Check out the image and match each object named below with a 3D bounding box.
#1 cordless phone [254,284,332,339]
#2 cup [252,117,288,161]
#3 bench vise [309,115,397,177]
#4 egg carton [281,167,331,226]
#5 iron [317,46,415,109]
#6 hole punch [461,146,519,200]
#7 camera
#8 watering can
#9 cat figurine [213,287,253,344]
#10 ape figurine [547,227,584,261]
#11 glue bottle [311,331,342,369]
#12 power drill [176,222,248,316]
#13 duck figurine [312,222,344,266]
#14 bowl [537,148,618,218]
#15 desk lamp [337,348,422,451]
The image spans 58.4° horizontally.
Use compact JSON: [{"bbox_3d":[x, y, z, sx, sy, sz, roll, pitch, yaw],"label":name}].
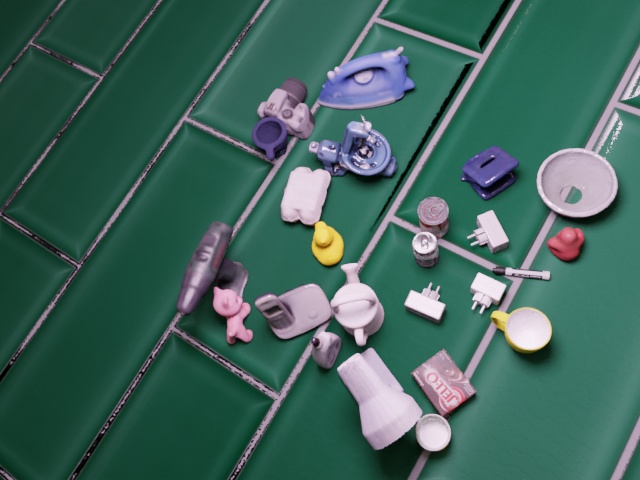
[{"bbox_3d":[-0.061,0.145,1.273,0.147,0.185,0.094,-28,67,2],"label":"cordless phone"},{"bbox_3d":[-0.118,-0.244,1.476,0.091,0.095,0.118,-8,69,10],"label":"cup"},{"bbox_3d":[0.070,-0.211,1.354,0.207,0.220,0.121,-9,69,10],"label":"bench vise"},{"bbox_3d":[-0.036,-0.110,1.422,0.107,0.069,0.150,10,73,16],"label":"egg carton"},{"bbox_3d":[0.105,-0.419,1.464,0.258,0.142,0.118,-13,68,8],"label":"iron"},{"bbox_3d":[0.393,-0.165,1.335,0.108,0.091,0.101,-35,67,-1],"label":"hole punch"},{"bbox_3d":[-0.077,-0.357,1.504,0.143,0.101,0.137,23,77,19],"label":"camera"},{"bbox_3d":[0.075,0.138,1.241,0.101,0.194,0.172,-30,67,1],"label":"watering can"},{"bbox_3d":[-0.209,0.171,1.333,0.067,0.118,0.128,-14,68,8],"label":"cat figurine"},{"bbox_3d":[0.536,0.001,1.243,0.077,0.092,0.076,-2,70,12],"label":"ape figurine"},{"bbox_3d":[0.006,0.230,1.234,0.037,0.173,0.078,21,76,19],"label":"glue bottle"},{"bbox_3d":[-0.242,0.083,1.323,0.075,0.209,0.230,9,73,16],"label":"power drill"},{"bbox_3d":[0.012,0.005,1.361,0.077,0.086,0.104,-17,68,6],"label":"duck figurine"},{"bbox_3d":[0.570,-0.117,1.288,0.167,0.075,0.167,-4,70,11],"label":"bowl"},{"bbox_3d":[0.109,0.314,1.159,0.118,0.214,0.203,-37,67,-2],"label":"desk lamp"}]
